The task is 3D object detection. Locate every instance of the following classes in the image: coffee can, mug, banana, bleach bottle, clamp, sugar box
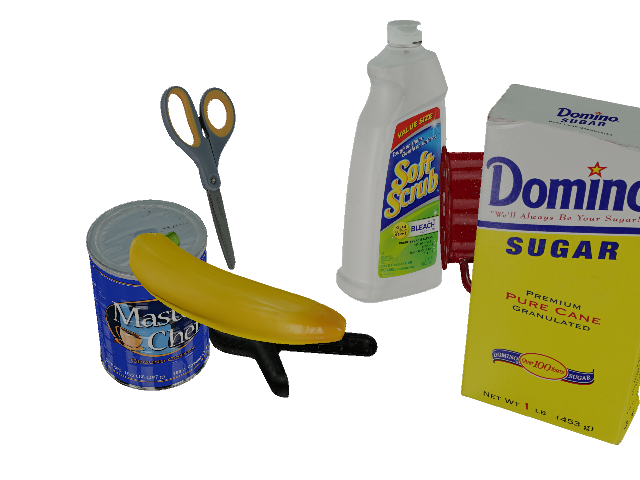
[{"bbox_3d":[-0.151,0.049,0.955,0.103,0.140,0.103,2,40,-2],"label":"coffee can"},{"bbox_3d":[0.131,-0.013,0.787,0.081,0.117,0.093,0,-19,4],"label":"mug"},{"bbox_3d":[-0.071,0.027,0.698,0.069,0.037,0.198,-21,32,-35],"label":"banana"},{"bbox_3d":[0.067,-0.073,0.980,0.102,0.251,0.068,-11,24,-26],"label":"bleach bottle"},{"bbox_3d":[-0.063,0.118,1.217,0.210,0.036,0.164,15,22,30],"label":"clamp"},{"bbox_3d":[0.126,0.015,0.546,0.093,0.176,0.048,15,38,23],"label":"sugar box"}]

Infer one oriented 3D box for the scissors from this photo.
[{"bbox_3d":[-0.107,-0.078,1.154,0.096,0.202,0.016,-33,13,-36],"label":"scissors"}]
